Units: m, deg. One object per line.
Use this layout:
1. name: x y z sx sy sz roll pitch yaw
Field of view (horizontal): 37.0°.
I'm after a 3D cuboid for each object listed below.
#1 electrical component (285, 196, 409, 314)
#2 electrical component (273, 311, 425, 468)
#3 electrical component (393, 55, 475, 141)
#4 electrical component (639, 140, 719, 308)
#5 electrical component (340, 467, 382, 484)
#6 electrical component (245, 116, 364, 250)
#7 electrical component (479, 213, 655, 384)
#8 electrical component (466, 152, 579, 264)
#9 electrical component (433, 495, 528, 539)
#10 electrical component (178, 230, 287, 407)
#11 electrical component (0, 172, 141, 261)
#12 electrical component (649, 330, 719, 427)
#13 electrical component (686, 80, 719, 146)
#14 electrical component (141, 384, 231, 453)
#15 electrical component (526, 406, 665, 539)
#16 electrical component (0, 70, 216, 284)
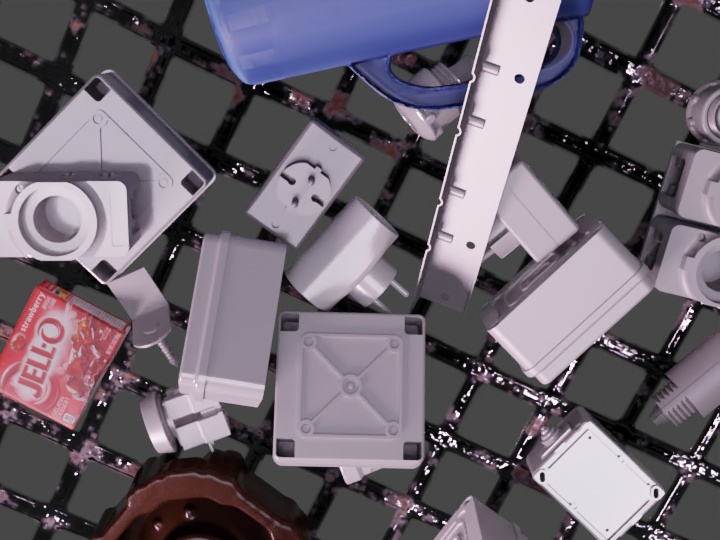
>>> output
1. electrical component: 0.000 0.000 0.786 0.079 0.044 0.077 42 98 -10
2. electrical component: -0.008 0.087 0.779 0.109 0.056 0.108 2 77 -2
3. electrical component: 0.057 -0.126 0.761 0.062 0.048 0.048 -39 101 0
4. electrical component: 0.311 -0.019 0.782 0.186 0.060 0.105 13 102 -4
5. electrical component: 0.005 0.136 0.819 0.046 0.040 0.040 -20 102 -2
6. electrical component: -0.039 -0.059 0.756 0.047 0.075 0.083 36 99 -9
7. electrical component: 0.148 0.020 0.778 0.113 0.078 0.057 -44 97 8
8. electrical component: 0.106 -0.034 0.780 0.077 0.047 0.065 -40 100 11
9. electrical component: 0.089 0.231 0.804 0.057 0.113 0.078 36 99 -5
10. electrical component: -0.090 0.036 0.757 0.057 0.078 0.113 10 76 -7
11. electrical component: -0.194 -0.036 0.707 0.089 0.055 0.050 0 102 -2
12. electrical component: 0.253 0.088 0.813 0.081 0.043 0.043 -41 100 7
13. electrical component: 0.262 -0.109 0.760 0.048 0.062 0.048 0 103 -2
14. electrical component: -0.131 0.108 0.806 0.055 0.048 0.066 -20 103 -5
15. electrical component: 0.172 0.150 0.819 0.096 0.061 0.061 43 96 -2
16. electrical component: -0.178 -0.066 0.760 0.109 0.056 0.109 -44 100 8
